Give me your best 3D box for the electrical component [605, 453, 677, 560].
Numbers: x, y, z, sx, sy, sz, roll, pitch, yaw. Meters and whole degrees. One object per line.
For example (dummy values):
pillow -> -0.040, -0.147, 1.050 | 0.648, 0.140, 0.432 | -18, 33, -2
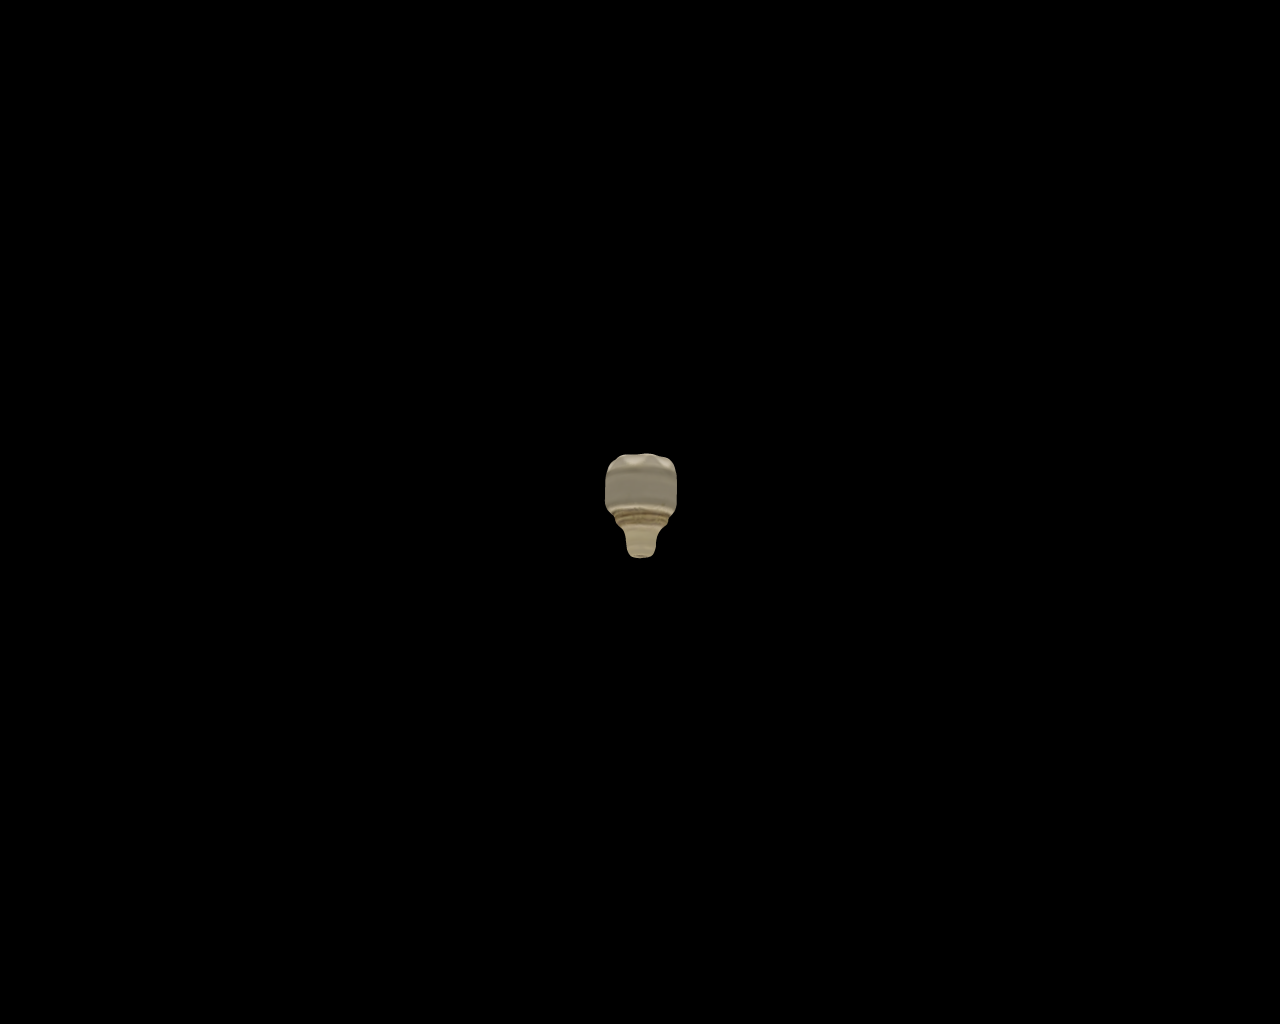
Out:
electrical component -> 0.001, -0.003, 0.650 | 0.043, 0.062, 0.043 | 0, -11, 0
